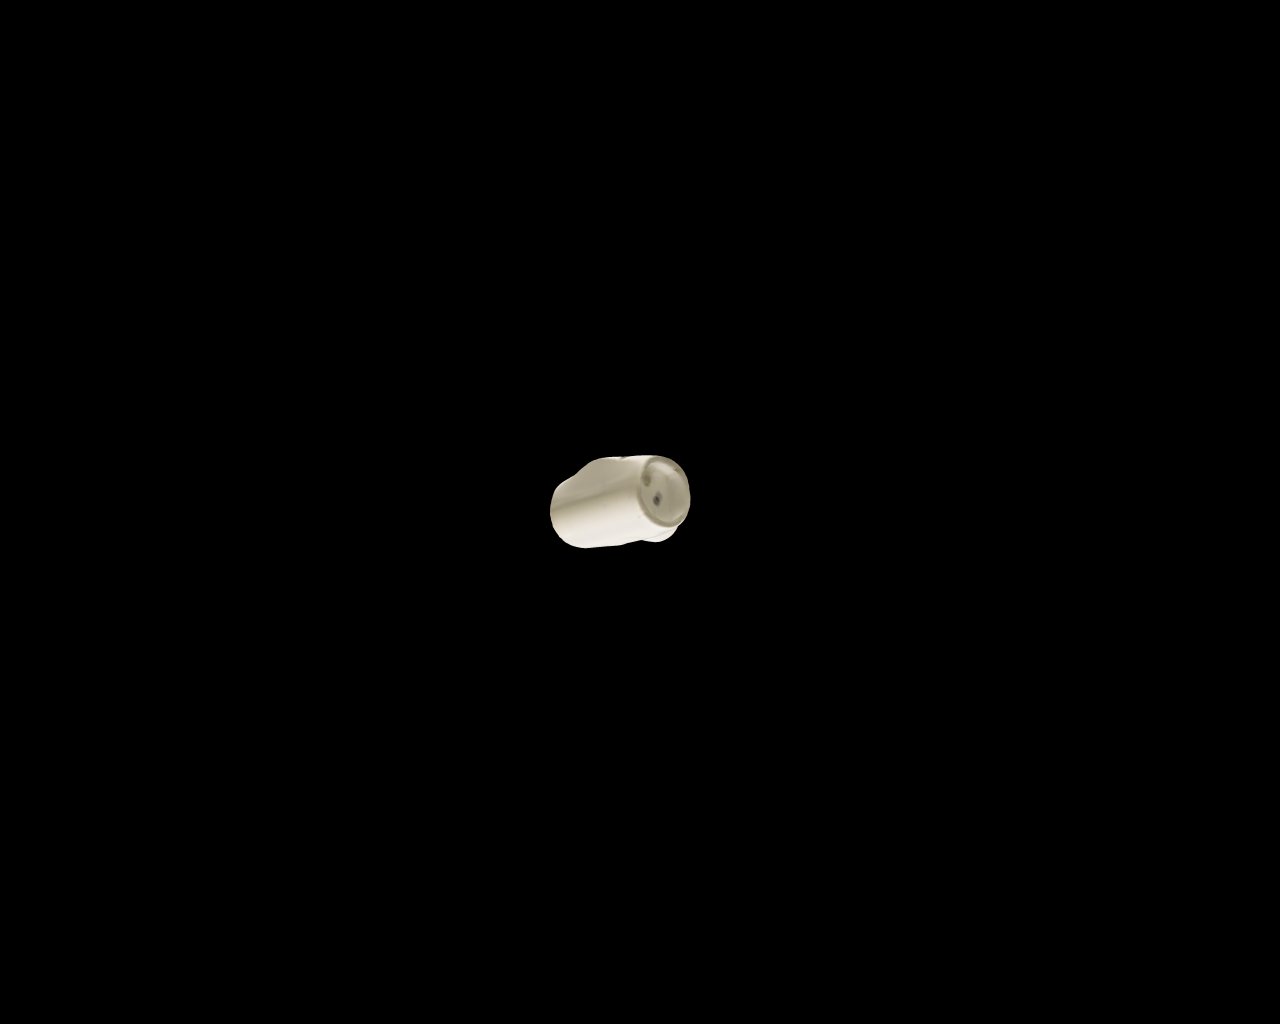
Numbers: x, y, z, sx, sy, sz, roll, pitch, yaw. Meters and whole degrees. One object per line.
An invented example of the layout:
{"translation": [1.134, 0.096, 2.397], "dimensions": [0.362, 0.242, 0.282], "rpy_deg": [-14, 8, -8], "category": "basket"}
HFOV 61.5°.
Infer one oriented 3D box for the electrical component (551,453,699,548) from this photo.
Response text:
{"translation": [0.001, -0.003, 0.650], "dimensions": [0.079, 0.043, 0.077], "rpy_deg": [14, -20, -42], "category": "electrical component"}
